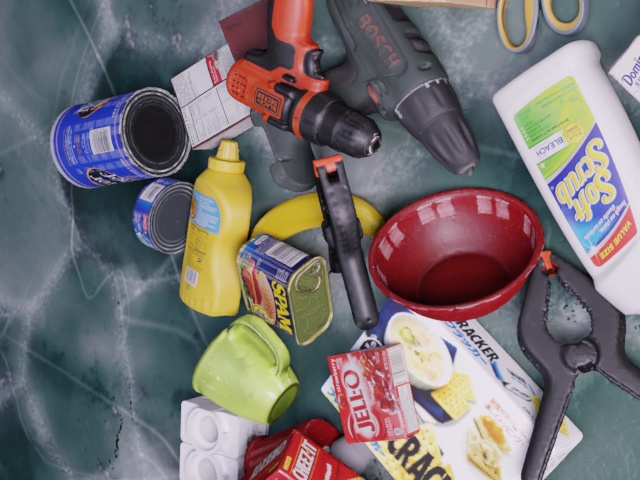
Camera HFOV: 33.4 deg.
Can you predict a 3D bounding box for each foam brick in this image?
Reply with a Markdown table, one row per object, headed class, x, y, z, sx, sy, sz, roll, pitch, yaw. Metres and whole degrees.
| class | x | y | z | sx | sy | sz | roll | pitch | yaw |
| --- | --- | --- | --- | --- | --- | --- | --- | --- | --- |
| foam brick | -0.058 | -0.216 | 1.118 | 0.078 | 0.051 | 0.053 | -23 | 79 | 6 |

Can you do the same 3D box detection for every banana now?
| class | x | y | z | sx | sy | sz | roll | pitch | yaw |
| --- | --- | --- | --- | --- | --- | --- | --- | --- | --- |
| banana | -0.005 | -0.017 | 1.130 | 0.198 | 0.037 | 0.069 | 1 | 97 | 38 |

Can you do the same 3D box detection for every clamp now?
| class | x | y | z | sx | sy | sz | roll | pitch | yaw |
| --- | --- | --- | --- | --- | --- | --- | --- | --- | --- |
| clamp | 0.020 | -0.009 | 1.037 | 0.120 | 0.039 | 0.171 | -132 | 29 | -64 |
| clamp | 0.240 | 0.106 | 0.931 | 0.165 | 0.036 | 0.210 | -12 | 69 | 12 |

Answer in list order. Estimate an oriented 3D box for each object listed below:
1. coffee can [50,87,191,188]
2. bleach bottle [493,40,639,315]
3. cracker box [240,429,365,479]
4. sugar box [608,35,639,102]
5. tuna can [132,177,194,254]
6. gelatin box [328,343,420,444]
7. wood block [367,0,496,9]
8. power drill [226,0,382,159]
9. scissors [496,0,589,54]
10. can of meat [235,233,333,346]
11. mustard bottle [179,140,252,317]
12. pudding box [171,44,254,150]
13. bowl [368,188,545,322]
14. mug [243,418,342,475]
| class | x | y | z | sx | sy | sz | roll | pitch | yaw |
| --- | --- | --- | --- | --- | --- | --- | --- | --- | --- |
| coffee can | -0.233 | -0.118 | 1.247 | 0.141 | 0.102 | 0.103 | -5 | 93 | 43 |
| bleach bottle | 0.249 | -0.039 | 0.915 | 0.103 | 0.067 | 0.251 | -34 | 78 | 33 |
| cracker box | 0.005 | 0.311 | 1.081 | 0.213 | 0.072 | 0.164 | 38 | 122 | -9 |
| sugar box | 0.315 | -0.088 | 0.836 | 0.176 | 0.093 | 0.048 | 48 | 121 | 24 |
| tuna can | -0.174 | -0.029 | 1.229 | 0.034 | 0.085 | 0.086 | 19 | 107 | 38 |
| gelatin box | 0.051 | 0.149 | 1.023 | 0.073 | 0.030 | 0.089 | -14 | 87 | 39 |
| wood block | 0.109 | -0.319 | 0.970 | 0.090 | 0.090 | 0.206 | 12 | 103 | 38 |
| power drill | -0.003 | -0.184 | 0.992 | 0.185 | 0.057 | 0.188 | 29 | 119 | 30 |
| scissors | 0.201 | -0.267 | 0.952 | 0.096 | 0.016 | 0.202 | 14 | 104 | 35 |
| can of meat | -0.038 | 0.050 | 1.134 | 0.084 | 0.057 | 0.102 | 26 | 140 | 35 |
| mustard bottle | -0.114 | -0.017 | 1.198 | 0.096 | 0.058 | 0.192 | 28 | 114 | 57 |
| pudding box | -0.109 | -0.162 | 1.193 | 0.114 | 0.039 | 0.090 | -24 | 81 | 39 |
| bowl | 0.128 | 0.023 | 0.984 | 0.162 | 0.162 | 0.055 | 17 | 142 | 35 |
| mug | -0.014 | 0.250 | 1.144 | 0.082 | 0.093 | 0.117 | -29 | 105 | 32 |
